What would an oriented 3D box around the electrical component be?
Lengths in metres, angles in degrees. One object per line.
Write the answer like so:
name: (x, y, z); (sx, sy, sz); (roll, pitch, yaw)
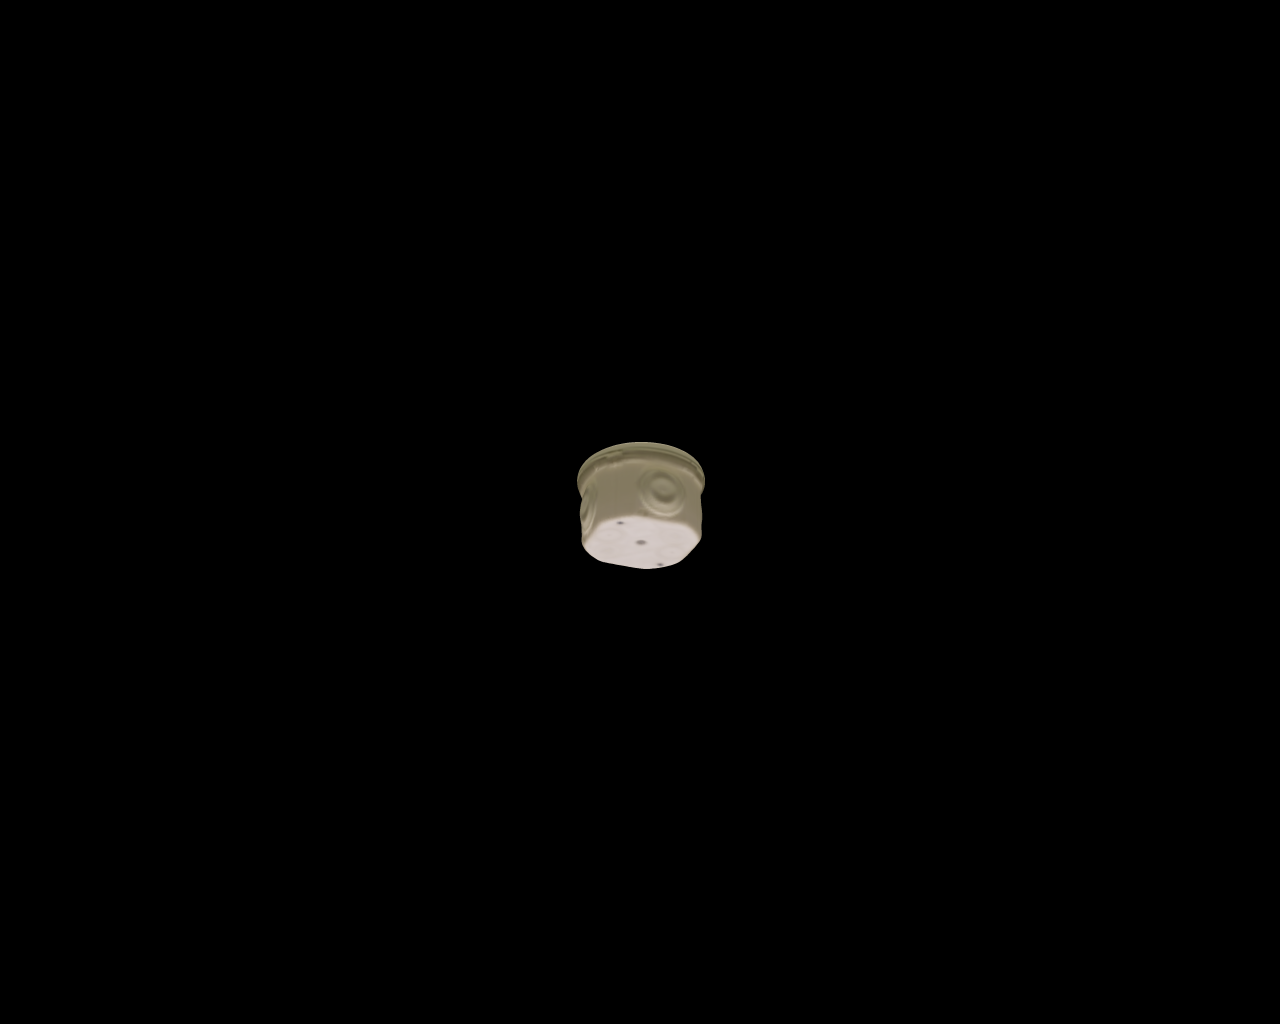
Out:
electrical component: (0.001, -0.003, 0.650); (0.080, 0.051, 0.080); (0, -30, 0)
